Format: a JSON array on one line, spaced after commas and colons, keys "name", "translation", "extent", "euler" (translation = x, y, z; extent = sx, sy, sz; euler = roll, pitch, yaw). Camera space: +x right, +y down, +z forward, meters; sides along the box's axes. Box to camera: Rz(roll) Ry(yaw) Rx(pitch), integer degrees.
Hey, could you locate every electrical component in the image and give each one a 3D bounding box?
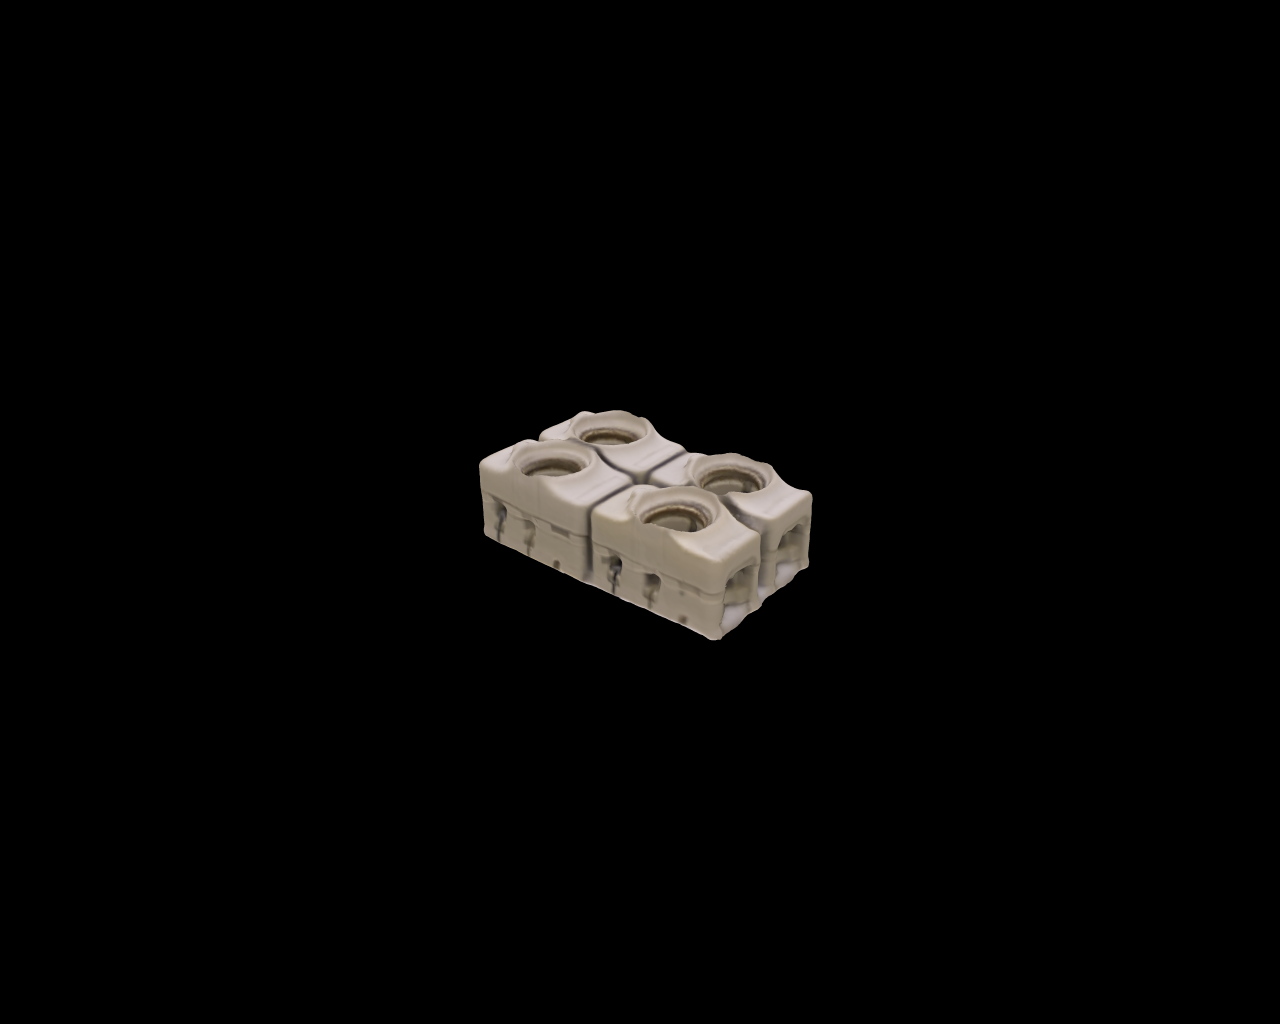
[{"name": "electrical component", "translation": [0.001, -0.003, 0.650], "extent": [0.186, 0.060, 0.106], "euler": [22, 37, 34]}]
